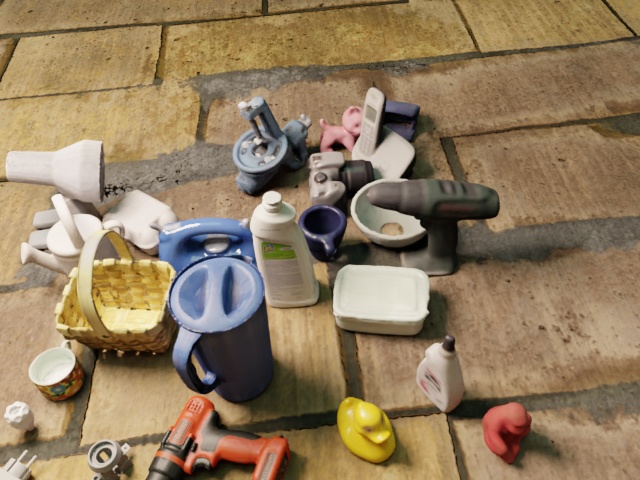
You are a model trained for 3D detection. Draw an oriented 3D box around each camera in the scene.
[{"bbox_3d":[0.044,-0.125,1.189,0.137,0.101,0.143,-6,49,-2],"label":"camera"}]

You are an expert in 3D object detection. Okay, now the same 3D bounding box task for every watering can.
[{"bbox_3d":[-0.447,0.004,1.042,0.100,0.194,0.173,30,57,26],"label":"watering can"}]

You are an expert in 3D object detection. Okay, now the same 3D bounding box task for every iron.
[{"bbox_3d":[-0.183,0.006,1.060,0.258,0.141,0.118,-7,49,-2],"label":"iron"}]

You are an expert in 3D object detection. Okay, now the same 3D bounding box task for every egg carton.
[{"bbox_3d":[-0.358,-0.037,1.155,0.150,0.069,0.107,26,55,24],"label":"egg carton"}]

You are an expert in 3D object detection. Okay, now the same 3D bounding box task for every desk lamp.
[{"bbox_3d":[-0.498,-0.092,1.117,0.203,0.214,0.117,-10,49,-5],"label":"desk lamp"}]

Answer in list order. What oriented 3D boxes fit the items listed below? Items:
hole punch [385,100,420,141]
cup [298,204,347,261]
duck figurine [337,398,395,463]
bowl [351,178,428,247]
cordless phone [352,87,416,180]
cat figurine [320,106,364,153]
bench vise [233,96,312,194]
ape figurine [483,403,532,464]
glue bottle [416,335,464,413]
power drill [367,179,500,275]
[{"bbox_3d":[0.176,-0.297,1.339,0.108,0.091,0.101,11,50,13],"label":"hole punch"},{"bbox_3d":[0.010,0.004,1.081,0.092,0.095,0.117,-12,49,-7],"label":"cup"},{"bbox_3d":[0.068,0.270,0.849,0.078,0.086,0.104,-31,54,-21],"label":"duck figurine"},{"bbox_3d":[0.145,-0.041,1.126,0.167,0.075,0.167,-2,49,2],"label":"bowl"},{"bbox_3d":[0.137,-0.217,1.208,0.094,0.185,0.147,-35,55,-24],"label":"cordless phone"},{"bbox_3d":[0.060,-0.259,1.294,0.128,0.118,0.067,-6,48,-1],"label":"cat figurine"},{"bbox_3d":[-0.110,-0.228,1.209,0.121,0.220,0.208,19,52,19],"label":"bench vise"},{"bbox_3d":[0.276,0.269,0.833,0.078,0.092,0.076,-18,50,-12],"label":"ape figurine"},{"bbox_3d":[0.183,0.190,0.854,0.037,0.173,0.078,-33,54,-23],"label":"glue bottle"},{"bbox_3d":[0.196,-0.026,1.020,0.229,0.209,0.075,-7,49,-2],"label":"power drill"}]
